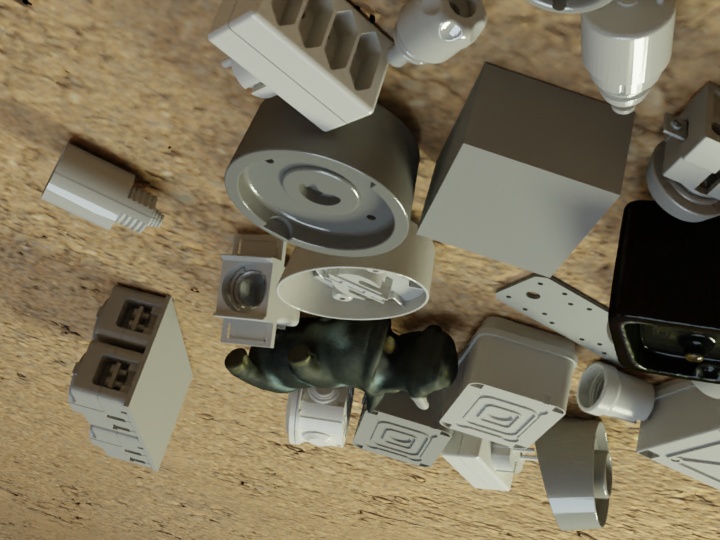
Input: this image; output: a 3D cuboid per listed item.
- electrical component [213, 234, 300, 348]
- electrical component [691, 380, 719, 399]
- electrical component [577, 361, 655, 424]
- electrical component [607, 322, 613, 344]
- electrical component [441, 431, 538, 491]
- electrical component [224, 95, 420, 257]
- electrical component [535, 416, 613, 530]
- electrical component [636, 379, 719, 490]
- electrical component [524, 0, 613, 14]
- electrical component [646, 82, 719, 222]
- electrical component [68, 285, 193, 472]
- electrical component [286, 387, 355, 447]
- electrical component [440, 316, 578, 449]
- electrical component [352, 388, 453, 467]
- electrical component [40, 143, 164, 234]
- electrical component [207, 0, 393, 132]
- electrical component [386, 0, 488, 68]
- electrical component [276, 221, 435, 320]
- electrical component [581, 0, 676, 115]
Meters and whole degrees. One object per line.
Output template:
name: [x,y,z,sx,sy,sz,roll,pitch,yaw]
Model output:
electrical component: [-0.072,0.016,0.791,0.042,0.081,0.064,5,174,22]
electrical component: [0.245,0.055,0.699,0.055,0.055,0.047,22,157,-11]
electrical component: [0.195,0.095,0.820,0.046,0.040,0.040,19,154,-17]
electrical component: [0.199,0.049,0.728,0.040,0.040,0.078,-9,144,41]
electrical component: [0.128,0.166,0.986,0.076,0.047,0.083,-1,148,32]
electrical component: [-0.017,-0.061,0.618,0.108,0.060,0.108,13,153,7]
electrical component: [0.181,0.172,0.919,0.064,0.099,0.099,-3,148,21]
electrical component: [0.282,0.121,0.800,0.109,0.056,0.109,25,152,-16]
electrical component: [0.085,-0.136,0.429,0.055,0.047,0.055,13,153,7]
electrical component: [0.176,-0.055,0.537,0.066,0.048,0.055,21,145,-9]
electrical component: [-0.209,0.102,0.992,0.060,0.105,0.186,14,153,5]
electrical component: [-0.034,0.116,0.949,0.051,0.080,0.080,8,153,6]
electrical component: [0.114,0.088,0.834,0.078,0.057,0.113,17,153,-2]
electrical component: [0.042,0.122,0.940,0.078,0.057,0.113,17,153,0]
electrical component: [-0.175,-0.051,0.747,0.081,0.043,0.043,26,152,-18]
electrical component: [-0.041,-0.111,0.551,0.083,0.047,0.076,35,148,-33]
electrical component: [0.032,-0.115,0.517,0.035,0.035,0.061,27,155,-20]
electrical component: [0.000,0.000,0.721,0.099,0.064,0.099,13,153,7]
electrical component: [0.121,-0.099,0.488,0.040,0.040,0.078,8,152,16]
